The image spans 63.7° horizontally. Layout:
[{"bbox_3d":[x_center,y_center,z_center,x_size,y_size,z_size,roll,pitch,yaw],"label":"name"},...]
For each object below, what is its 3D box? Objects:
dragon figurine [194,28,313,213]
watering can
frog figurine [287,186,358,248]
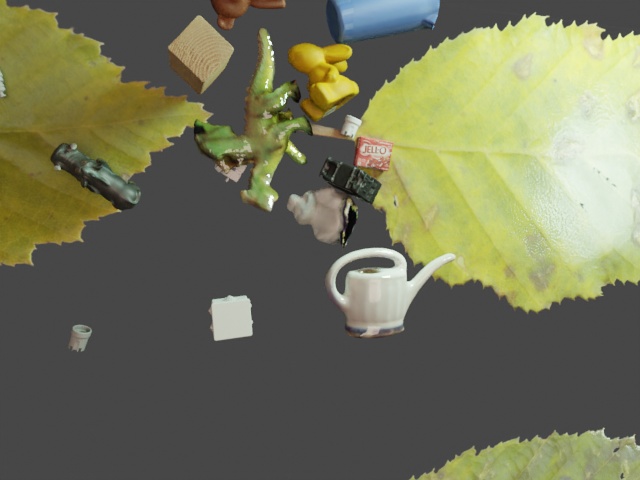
[{"bbox_3d":[-0.159,-0.257,1.138,0.244,0.412,0.121,-19,-7,-17],"label":"dragon figurine"},{"bbox_3d":[0.179,0.131,1.280,0.348,0.223,0.104,-1,7,-15],"label":"watering can"},{"bbox_3d":[0.004,-0.062,1.229,0.160,0.134,0.125,14,33,22],"label":"frog figurine"}]
